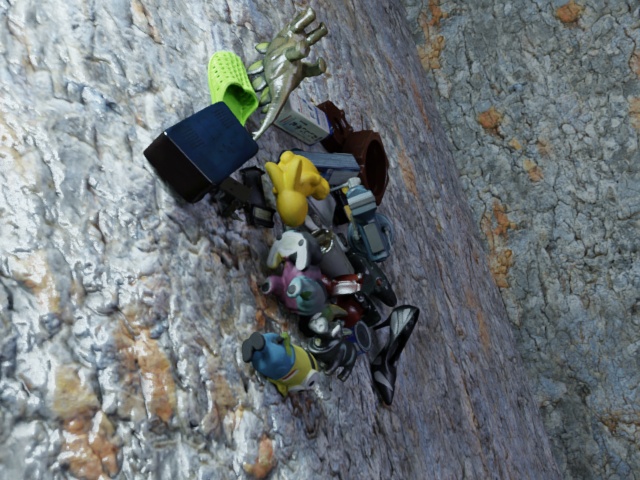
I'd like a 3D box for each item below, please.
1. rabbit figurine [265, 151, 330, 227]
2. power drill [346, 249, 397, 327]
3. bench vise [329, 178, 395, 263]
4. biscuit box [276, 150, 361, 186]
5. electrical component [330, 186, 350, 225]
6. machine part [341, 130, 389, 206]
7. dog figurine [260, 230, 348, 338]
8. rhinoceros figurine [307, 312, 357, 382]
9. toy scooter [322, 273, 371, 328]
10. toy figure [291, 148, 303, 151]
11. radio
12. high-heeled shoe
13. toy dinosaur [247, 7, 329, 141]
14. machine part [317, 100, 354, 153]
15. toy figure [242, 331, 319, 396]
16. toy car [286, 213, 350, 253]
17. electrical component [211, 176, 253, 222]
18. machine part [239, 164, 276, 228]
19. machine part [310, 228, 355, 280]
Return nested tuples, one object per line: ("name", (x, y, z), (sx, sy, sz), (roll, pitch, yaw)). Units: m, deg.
("rabbit figurine", (-0.053, -0.109, 1.182), (0.162, 0.122, 0.173), (73, 18, -44))
("power drill", (0.136, 0.140, 1.437), (0.231, 0.086, 0.207), (56, 33, -18))
("bench vise", (0.113, -0.045, 1.377), (0.223, 0.129, 0.240), (58, 1, 6))
("biscuit box", (-0.005, -0.176, 1.322), (0.202, 0.059, 0.063), (0, 46, -28))
("electrical component", (0.037, -0.096, 1.441), (0.048, 0.075, 0.119), (-19, 90, -64))
("machine part", (0.133, -0.214, 1.629), (0.201, 0.087, 0.201), (62, 38, -39))
("dog figurine", (-0.020, 0.101, 1.141), (0.219, 0.109, 0.191), (41, 54, -49))
("rhinoceros figurine", (0.027, 0.220, 1.110), (0.073, 0.112, 0.190), (31, -13, 37))
("toy scooter", (0.060, 0.131, 1.242), (0.183, 0.135, 0.075), (51, 30, -33))
("toy figure", (-0.030, -0.190, 1.407), (0.154, 0.058, 0.064), (32, 56, -55))
("radio", (-0.214, -0.170, 1.015), (0.131, 0.073, 0.230), (50, 31, -12))
("high-heeled shoe", (0.209, 0.290, 1.382), (0.086, 0.145, 0.249), (35, 39, -46))
("toy dinosaur", (-0.087, -0.418, 1.315), (0.105, 0.199, 0.471), (43, 43, -37))
("machine part", (0.043, -0.343, 1.657), (0.179, 0.056, 0.179), (39, 39, -42))
("toy figure", (-0.069, 0.221, 0.998), (0.180, 0.082, 0.089), (41, 39, -37))
("toy car", (-0.003, -0.004, 1.295), (0.201, 0.073, 0.056), (35, 39, -46))
("electrical component", (-0.173, -0.083, 1.082), (0.078, 0.045, 0.102), (27, 36, -11))
("machine part", (-0.135, -0.093, 1.163), (0.084, 0.039, 0.139), (7, 66, -51))
("machine part", (0.022, 0.047, 1.256), (0.243, 0.079, 0.079), (57, 25, -54))
